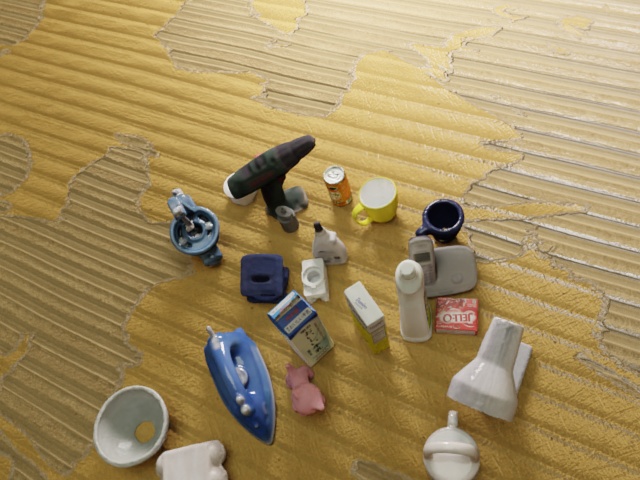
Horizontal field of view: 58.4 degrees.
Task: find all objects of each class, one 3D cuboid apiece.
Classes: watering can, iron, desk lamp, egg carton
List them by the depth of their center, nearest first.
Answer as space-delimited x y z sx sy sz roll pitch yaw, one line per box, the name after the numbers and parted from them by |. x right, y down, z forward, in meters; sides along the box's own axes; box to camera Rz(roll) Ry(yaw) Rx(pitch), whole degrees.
0.234 0.393 1.012 0.101 0.194 0.172 -18 60 3 | watering can
0.321 0.242 1.062 0.117 0.214 0.203 19 68 22 | desk lamp
-0.259 0.472 1.158 0.150 0.069 0.107 -16 60 5 | egg carton
-0.170 0.296 1.190 0.118 0.142 0.257 -29 60 -3 | iron

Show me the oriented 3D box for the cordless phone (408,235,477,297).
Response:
0.254 0.044 1.202 0.147 0.185 0.094 -12 60 7 | cordless phone

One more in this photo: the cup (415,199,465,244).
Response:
0.267 -0.025 1.288 0.118 0.095 0.091 -33 60 -5 | cup

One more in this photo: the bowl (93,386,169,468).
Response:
-0.390 0.402 1.224 0.167 0.075 0.167 -6 61 10 | bowl

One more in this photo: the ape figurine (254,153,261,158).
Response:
-0.142 -0.190 1.475 0.077 0.092 0.076 7 64 17 | ape figurine

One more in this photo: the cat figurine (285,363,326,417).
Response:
-0.036 0.307 1.166 0.067 0.118 0.127 -30 60 -4 | cat figurine

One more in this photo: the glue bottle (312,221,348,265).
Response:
0.012 0.005 1.287 0.078 0.173 0.037 -2 62 12 | glue bottle

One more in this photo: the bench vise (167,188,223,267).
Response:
-0.329 -0.050 1.369 0.206 0.220 0.121 37 76 27 | bench vise

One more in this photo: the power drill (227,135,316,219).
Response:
-0.097 -0.143 1.372 0.229 0.209 0.075 -24 59 0 | power drill

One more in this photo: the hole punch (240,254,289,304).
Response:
-0.128 0.090 1.321 0.108 0.091 0.101 -1 62 13 | hole punch
